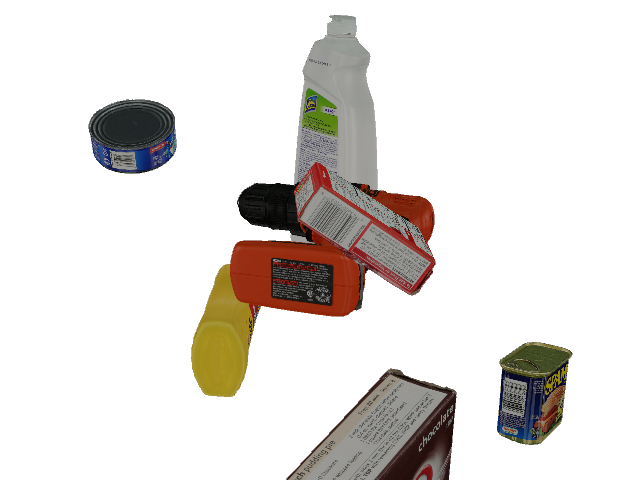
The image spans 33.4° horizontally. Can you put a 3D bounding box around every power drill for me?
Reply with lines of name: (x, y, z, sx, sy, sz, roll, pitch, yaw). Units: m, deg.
power drill: (-0.009, -0.003, 0.909, 0.185, 0.057, 0.187, 5, 23, 17)

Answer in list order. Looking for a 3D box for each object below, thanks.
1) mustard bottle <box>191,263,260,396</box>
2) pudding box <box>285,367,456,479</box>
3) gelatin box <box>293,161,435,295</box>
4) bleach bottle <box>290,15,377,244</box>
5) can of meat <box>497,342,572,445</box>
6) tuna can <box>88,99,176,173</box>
mustard bottle: (-0.097, 0.081, 1.172, 0.058, 0.096, 0.191, 2, 28, 4)
pudding box: (0.016, 0.122, 0.456, 0.039, 0.090, 0.113, 18, 36, 25)
gelatin box: (0.027, -0.008, 0.674, 0.089, 0.030, 0.073, 33, 12, -11)
bleach bottle: (0.021, -0.111, 1.138, 0.103, 0.251, 0.067, 20, 24, 40)
can of meat: (0.234, 0.167, 1.172, 0.058, 0.084, 0.101, 11, 15, 30)
tuna can: (-0.187, -0.104, 1.071, 0.086, 0.034, 0.086, 0, 41, 0)
